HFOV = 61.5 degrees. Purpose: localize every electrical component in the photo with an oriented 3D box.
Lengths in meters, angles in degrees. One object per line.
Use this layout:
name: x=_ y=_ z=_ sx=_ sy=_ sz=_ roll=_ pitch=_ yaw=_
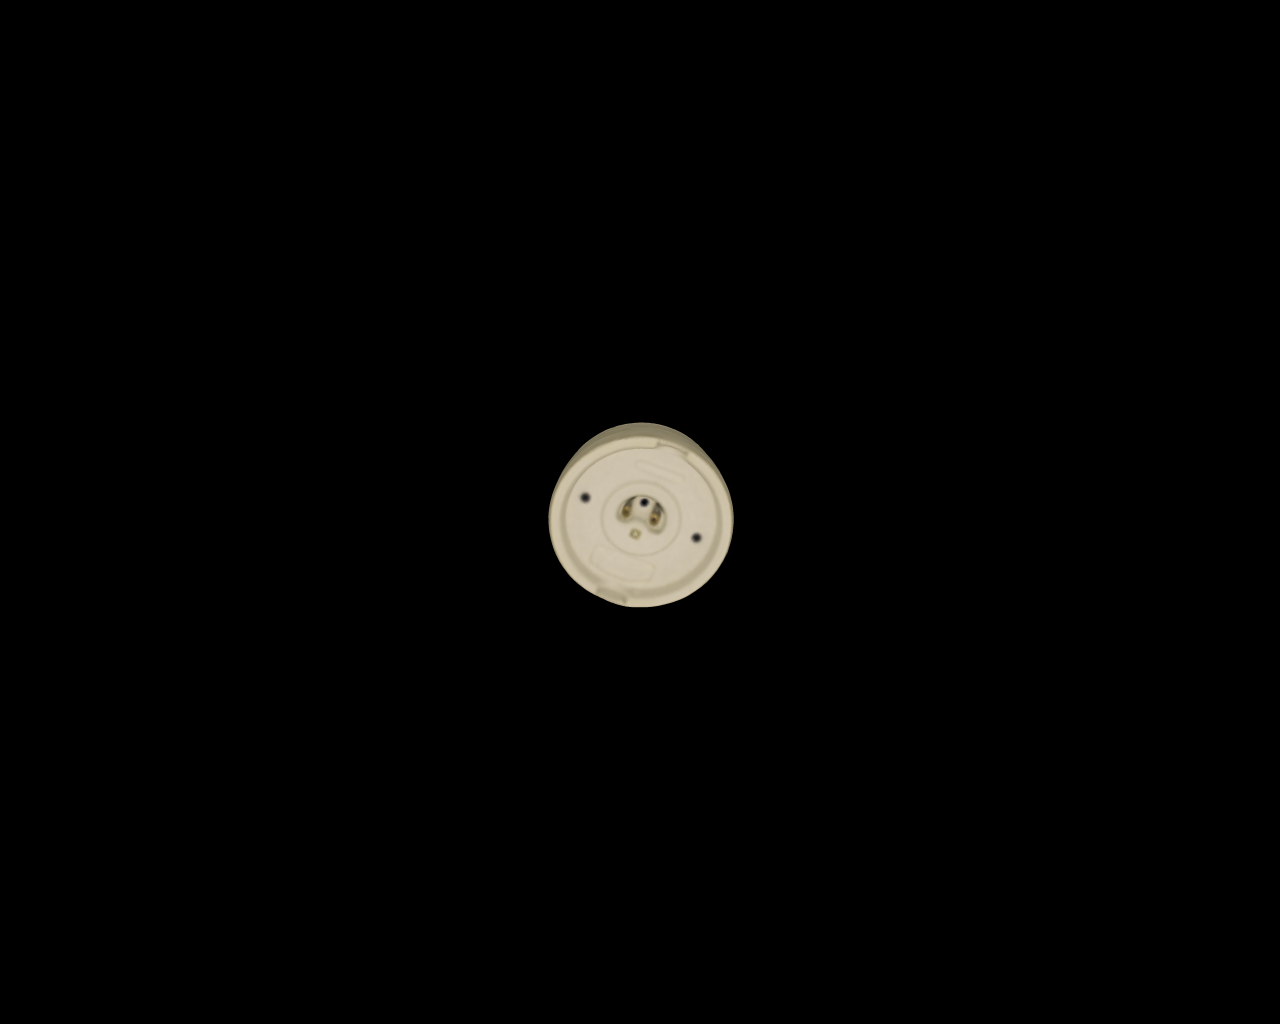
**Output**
electrical component: x=0.001 y=-0.003 z=0.650 sx=0.108 sy=0.108 sz=0.060 roll=0 pitch=20 yaw=0
